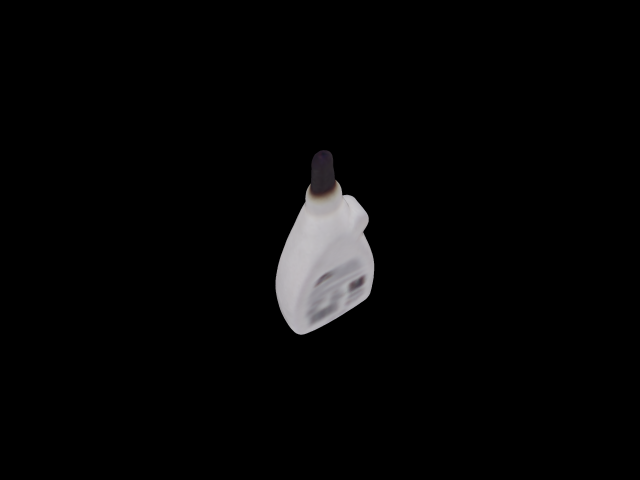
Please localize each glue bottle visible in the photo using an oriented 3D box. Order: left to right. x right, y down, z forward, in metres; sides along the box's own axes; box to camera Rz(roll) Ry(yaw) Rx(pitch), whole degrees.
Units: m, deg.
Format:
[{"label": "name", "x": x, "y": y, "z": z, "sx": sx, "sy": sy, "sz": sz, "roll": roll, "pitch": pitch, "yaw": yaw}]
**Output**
[{"label": "glue bottle", "x": 0.004, "y": 0.001, "z": 0.400, "sx": 0.078, "sy": 0.173, "sz": 0.037, "roll": -27, "pitch": 58, "yaw": -18}]
